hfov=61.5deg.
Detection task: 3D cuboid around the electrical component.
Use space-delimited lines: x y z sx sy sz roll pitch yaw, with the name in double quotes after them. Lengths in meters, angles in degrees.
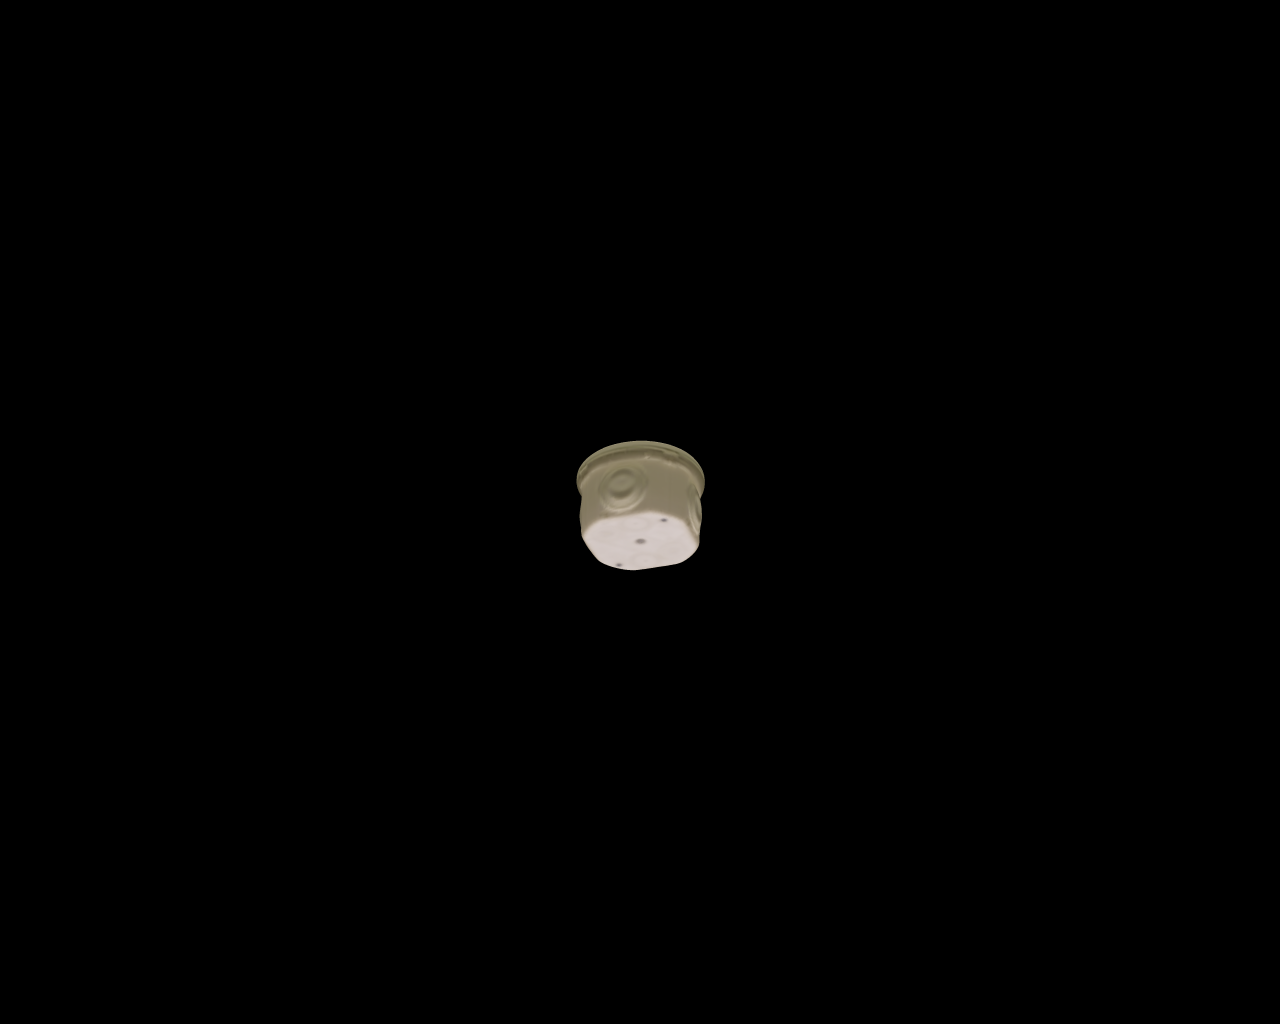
0.001 -0.003 0.650 0.080 0.051 0.080 0 -33 0 "electrical component"
